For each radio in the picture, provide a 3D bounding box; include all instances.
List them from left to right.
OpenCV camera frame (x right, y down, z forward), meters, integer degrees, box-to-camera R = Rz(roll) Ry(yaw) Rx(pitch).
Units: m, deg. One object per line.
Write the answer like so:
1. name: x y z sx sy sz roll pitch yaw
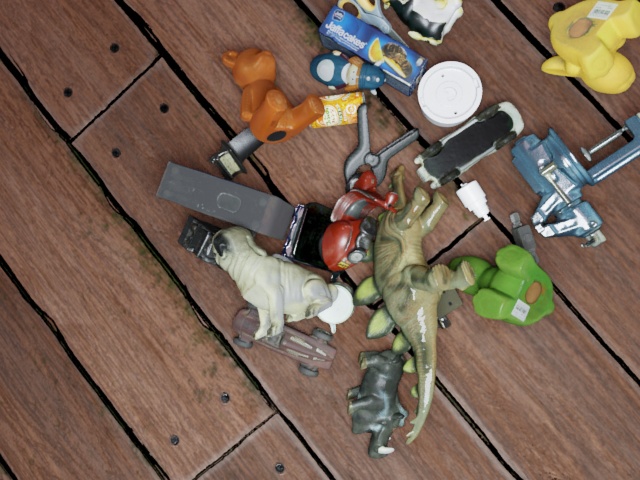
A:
1. radio: -0.170 -0.069 0.976 0.230 0.131 0.073 18 89 9

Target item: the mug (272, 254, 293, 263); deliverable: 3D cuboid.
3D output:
1. mug: -0.073 0.080 0.981 0.107 0.081 0.109 30 115 -4

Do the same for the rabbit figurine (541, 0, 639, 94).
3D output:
1. rabbit figurine: 0.449 -0.299 0.887 0.163 0.173 0.122 30 93 53

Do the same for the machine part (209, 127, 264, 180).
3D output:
1. machine part: -0.139 -0.174 1.009 0.139 0.084 0.039 -42 51 -3

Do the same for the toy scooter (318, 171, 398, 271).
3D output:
1. toy scooter: 0.070 -0.032 0.890 0.075 0.135 0.184 25 81 -30

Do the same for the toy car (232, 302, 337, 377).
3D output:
1. toy car: -0.069 0.183 0.996 0.202 0.053 0.089 23 89 10

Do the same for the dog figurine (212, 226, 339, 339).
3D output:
1. dog figurine: -0.073 0.049 0.896 0.172 0.121 0.190 -20 86 -37

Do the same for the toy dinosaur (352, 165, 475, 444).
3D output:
1. toy dinosaur: 0.148 0.077 0.886 0.198 0.105 0.471 -35 49 43

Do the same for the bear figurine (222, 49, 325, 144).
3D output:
1. bear figurine: -0.089 -0.276 0.954 0.132 0.120 0.196 -33 66 48

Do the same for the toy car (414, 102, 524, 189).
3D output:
1. toy car: 0.262 -0.167 0.951 0.202 0.056 0.073 -33 90 8

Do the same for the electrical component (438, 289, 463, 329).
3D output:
1. electrical component: 0.205 0.108 0.960 0.078 0.045 0.102 -32 86 -22

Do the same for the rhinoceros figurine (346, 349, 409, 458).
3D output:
1. rhinoceros figurine: 0.104 0.289 0.959 0.112 0.073 0.190 9 88 -2

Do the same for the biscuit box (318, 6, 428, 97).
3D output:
1. biscuit box: 0.095 -0.343 0.977 0.203 0.063 0.059 33 92 8

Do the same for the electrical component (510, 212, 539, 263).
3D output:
1. electrical component: 0.352 -0.003 0.927 0.021 0.063 0.094 -17 85 8

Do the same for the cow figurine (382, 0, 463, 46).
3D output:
1. cow figurine: 0.166 -0.423 0.968 0.167 0.068 0.098 35 100 9

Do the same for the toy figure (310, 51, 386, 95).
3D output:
1. toy figure: 0.048 -0.296 0.959 0.155 0.064 0.058 26 57 39

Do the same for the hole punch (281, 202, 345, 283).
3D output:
1. hole punch: -0.002 -0.003 0.979 0.116 0.092 0.142 20 81 -22

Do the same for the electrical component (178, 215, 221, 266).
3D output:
1. electrical component: -0.189 0.007 0.976 0.134 0.114 0.058 29 93 52

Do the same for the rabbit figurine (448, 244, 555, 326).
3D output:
1. rabbit figurine: 0.299 0.066 0.902 0.159 0.170 0.121 17 94 -32

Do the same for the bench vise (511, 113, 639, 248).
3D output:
1. bench vise: 0.441 -0.113 0.879 0.240 0.128 0.224 -38 63 24
